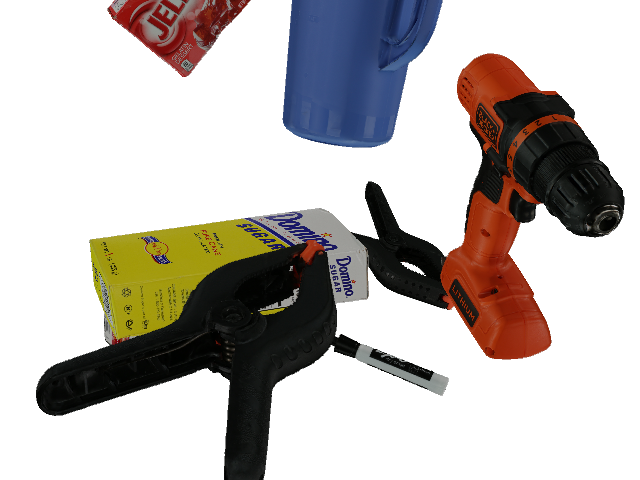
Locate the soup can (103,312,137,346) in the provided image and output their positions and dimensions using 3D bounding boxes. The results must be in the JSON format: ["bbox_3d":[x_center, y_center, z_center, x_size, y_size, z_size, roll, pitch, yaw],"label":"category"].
[{"bbox_3d":[-0.191,0.057,1.112,0.068,0.102,0.068,5,21,-2],"label":"soup can"}]

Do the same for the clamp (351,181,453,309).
[{"bbox_3d":[0.070,0.012,1.241,0.164,0.036,0.210,-20,50,-38],"label":"clamp"}]

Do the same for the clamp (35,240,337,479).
[{"bbox_3d":[-0.038,0.057,0.522,0.120,0.039,0.171,31,47,27],"label":"clamp"}]

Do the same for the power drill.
[{"bbox_3d":[0.138,-0.010,0.729,0.057,0.188,0.184,-6,38,-14],"label":"power drill"}]

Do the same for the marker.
[{"bbox_3d":[0.067,0.121,1.049,0.121,0.020,0.020,21,5,14],"label":"marker"}]

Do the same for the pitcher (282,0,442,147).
[{"bbox_3d":[0.039,-0.211,0.986,0.145,0.243,0.149,9,16,3],"label":"pitcher"}]

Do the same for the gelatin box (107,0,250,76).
[{"bbox_3d":[-0.102,-0.179,0.797,0.073,0.089,0.030,38,6,-31],"label":"gelatin box"}]

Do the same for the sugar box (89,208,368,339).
[{"bbox_3d":[-0.064,0.019,0.737,0.176,0.048,0.093,-11,24,-16],"label":"sugar box"}]
